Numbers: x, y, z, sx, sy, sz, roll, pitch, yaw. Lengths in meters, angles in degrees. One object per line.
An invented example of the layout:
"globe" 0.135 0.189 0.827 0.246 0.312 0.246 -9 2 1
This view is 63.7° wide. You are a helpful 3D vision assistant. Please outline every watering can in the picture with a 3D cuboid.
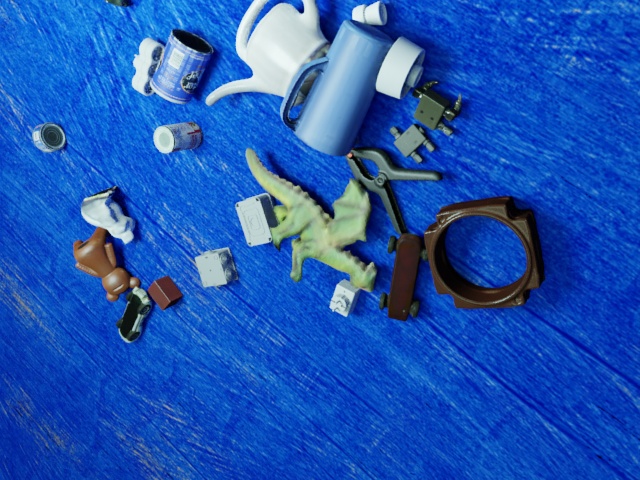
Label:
"watering can" -0.101 -0.370 1.095 0.226 0.105 0.342 45 120 10

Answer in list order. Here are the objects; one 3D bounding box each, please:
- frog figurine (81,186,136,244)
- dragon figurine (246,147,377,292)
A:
"frog figurine" -0.596 -0.059 1.460 0.138 0.124 0.157 16 126 60
"dragon figurine" 0.003 -0.057 1.135 0.241 0.123 0.409 -23 94 23
